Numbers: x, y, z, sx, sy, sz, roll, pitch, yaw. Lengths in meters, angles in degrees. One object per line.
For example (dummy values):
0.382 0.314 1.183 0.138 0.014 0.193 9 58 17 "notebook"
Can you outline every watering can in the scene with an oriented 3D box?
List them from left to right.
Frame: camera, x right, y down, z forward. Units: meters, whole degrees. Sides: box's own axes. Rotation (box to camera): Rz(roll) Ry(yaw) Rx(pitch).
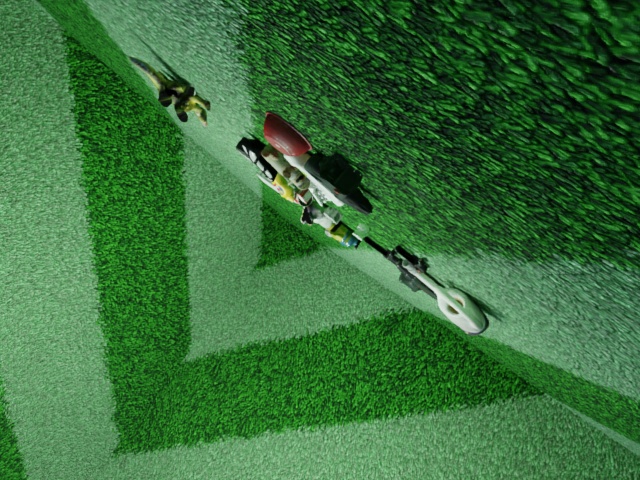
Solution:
0.481 0.226 1.875 0.221 0.104 0.353 40 4 -35 "watering can"

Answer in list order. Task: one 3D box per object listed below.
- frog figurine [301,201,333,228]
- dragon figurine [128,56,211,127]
0.007 -0.113 2.243 0.160 0.124 0.136 -4 -9 -29 "frog figurine"
-0.543 -0.549 1.878 0.404 0.122 0.247 42 1 -40 "dragon figurine"
